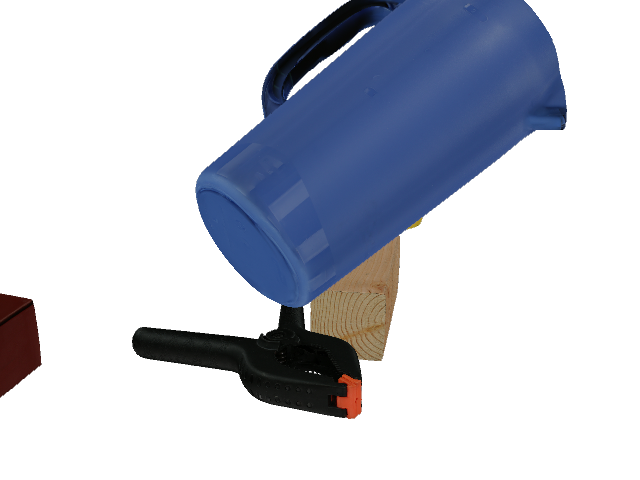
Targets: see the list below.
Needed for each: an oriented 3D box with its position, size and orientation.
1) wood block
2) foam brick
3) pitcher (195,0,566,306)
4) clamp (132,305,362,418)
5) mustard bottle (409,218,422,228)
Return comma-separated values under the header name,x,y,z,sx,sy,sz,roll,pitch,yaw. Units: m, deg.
name,x,y,z,sx,sy,sz,roll,pitch,yaw
wood block,0.048,0.066,1.361,0.091,0.090,0.206,4,21,8
foam brick,-0.233,0.075,0.715,0.053,0.051,0.078,9,28,24
pitcher,0.030,-0.073,0.721,0.242,0.145,0.149,-39,16,-21
clamp,-0.029,0.088,0.861,0.164,0.036,0.210,-19,25,-40
mustard bottle,0.072,-0.105,1.082,0.096,0.192,0.058,3,27,-13
